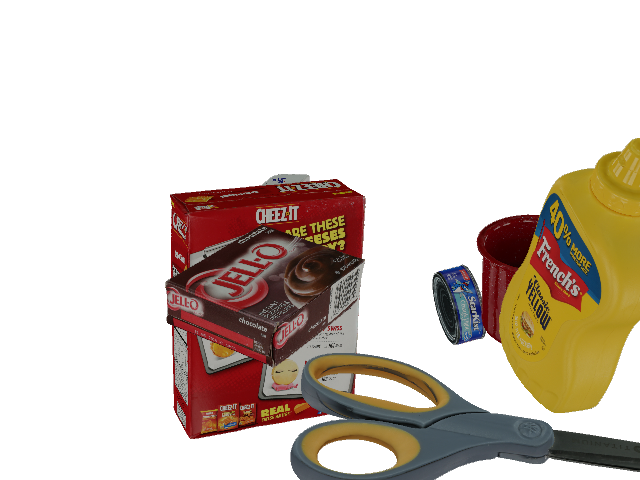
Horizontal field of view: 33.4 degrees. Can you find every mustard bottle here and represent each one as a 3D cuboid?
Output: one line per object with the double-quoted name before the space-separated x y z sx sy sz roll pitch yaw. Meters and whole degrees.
"mustard bottle" 0.163 0.015 0.644 0.058 0.096 0.192 -5 -41 -15

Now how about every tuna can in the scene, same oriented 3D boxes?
"tuna can" 0.154 0.072 1.191 0.033 0.086 0.086 -14 2 -8

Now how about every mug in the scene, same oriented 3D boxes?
"mug" 0.184 0.039 0.869 0.117 0.081 0.093 16 35 30

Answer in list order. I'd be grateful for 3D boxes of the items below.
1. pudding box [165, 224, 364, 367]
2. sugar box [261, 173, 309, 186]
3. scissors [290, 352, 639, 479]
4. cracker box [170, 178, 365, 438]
"pudding box" -0.036 0.034 0.726 0.090 0.039 0.113 20 29 27
"sugar box" -0.042 0.021 1.164 0.048 0.176 0.093 2 14 11
"scissors" 0.075 0.094 0.452 0.202 0.016 0.096 16 34 23
"cracker box" -0.050 0.059 0.964 0.164 0.214 0.072 -6 21 -22
